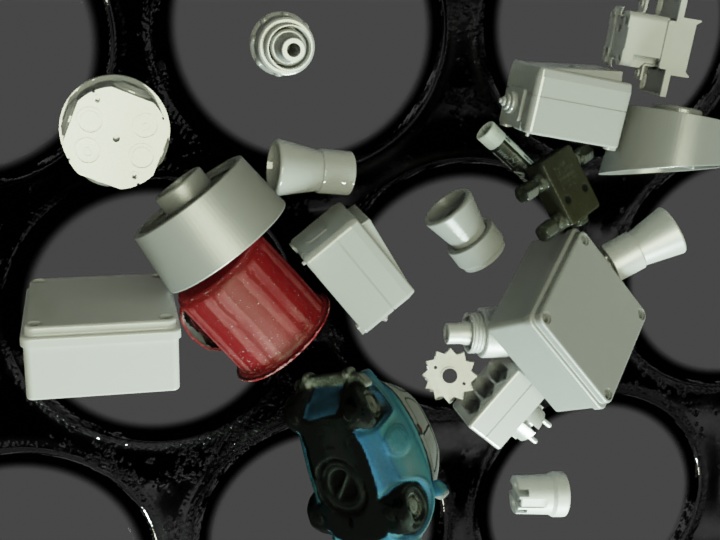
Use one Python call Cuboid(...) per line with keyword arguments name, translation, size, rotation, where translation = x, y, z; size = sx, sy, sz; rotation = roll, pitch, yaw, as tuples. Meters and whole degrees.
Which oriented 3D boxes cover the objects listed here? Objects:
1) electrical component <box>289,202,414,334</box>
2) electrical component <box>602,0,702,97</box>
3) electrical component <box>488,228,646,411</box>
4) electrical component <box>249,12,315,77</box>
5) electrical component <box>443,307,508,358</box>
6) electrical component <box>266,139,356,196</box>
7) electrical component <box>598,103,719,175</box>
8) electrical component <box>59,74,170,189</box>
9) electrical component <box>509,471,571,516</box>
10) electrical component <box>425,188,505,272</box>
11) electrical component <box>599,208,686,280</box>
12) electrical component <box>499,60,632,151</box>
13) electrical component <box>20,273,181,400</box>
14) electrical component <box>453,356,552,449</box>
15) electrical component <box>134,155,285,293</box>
Cuboid(name="electrical component", translation=(0.000, 0.000, 0.851), size=(0.061, 0.061, 0.096), rotation=(-40, 111, 0))
Cuboid(name="electrical component", translation=(0.232, -0.184, 0.866), size=(0.064, 0.042, 0.081), rotation=(6, 104, -12))
Cuboid(name="electrical component", translation=(0.172, 0.042, 0.884), size=(0.108, 0.056, 0.108), rotation=(49, 52, -21))
Cuboid(name="electrical component", translation=(-0.054, -0.164, 0.788), size=(0.048, 0.062, 0.048), rotation=(-4, 107, -13))
Cuboid(name="electrical component", translation=(0.102, 0.052, 0.903), size=(0.062, 0.043, 0.043), rotation=(-1, 106, -13))
Cuboid(name="electrical component", translation=(-0.036, -0.077, 0.831), size=(0.065, 0.044, 0.044), rotation=(3, 106, -20))
Cuboid(name="electrical component", translation=(0.248, -0.100, 0.867), size=(0.099, 0.099, 0.064), rotation=(8, 98, -16))
Cuboid(name="electrical component", translation=(-0.178, -0.100, 0.783), size=(0.080, 0.051, 0.080), rotation=(-4, 107, -13))
Cuboid(name="electrical component", translation=(0.161, 0.201, 0.965), size=(0.046, 0.040, 0.040), rotation=(1, 106, -8))
Cuboid(name="electrical component", translation=(0.086, -0.032, 0.873), size=(0.045, 0.045, 0.055), rotation=(-40, 112, 0))
Cuboid(name="electrical component", translation=(0.238, -0.019, 0.918), size=(0.065, 0.044, 0.044), rotation=(-29, 111, 1))
Cuboid(name="electrical component", translation=(0.156, -0.135, 0.850), size=(0.096, 0.061, 0.061), rotation=(7, 104, -16))
Cuboid(name="electrical component", translation=(-0.191, 0.047, 0.793), size=(0.109, 0.108, 0.056), rotation=(-3, 109, -13))
Cuboid(name="electrical component", translation=(0.133, 0.122, 0.929), size=(0.077, 0.047, 0.065), rotation=(39, 94, -21))
Cuboid(name="electrical component", translation=(-0.116, -0.040, 0.789), size=(0.108, 0.108, 0.060), rotation=(-37, 105, -1))
